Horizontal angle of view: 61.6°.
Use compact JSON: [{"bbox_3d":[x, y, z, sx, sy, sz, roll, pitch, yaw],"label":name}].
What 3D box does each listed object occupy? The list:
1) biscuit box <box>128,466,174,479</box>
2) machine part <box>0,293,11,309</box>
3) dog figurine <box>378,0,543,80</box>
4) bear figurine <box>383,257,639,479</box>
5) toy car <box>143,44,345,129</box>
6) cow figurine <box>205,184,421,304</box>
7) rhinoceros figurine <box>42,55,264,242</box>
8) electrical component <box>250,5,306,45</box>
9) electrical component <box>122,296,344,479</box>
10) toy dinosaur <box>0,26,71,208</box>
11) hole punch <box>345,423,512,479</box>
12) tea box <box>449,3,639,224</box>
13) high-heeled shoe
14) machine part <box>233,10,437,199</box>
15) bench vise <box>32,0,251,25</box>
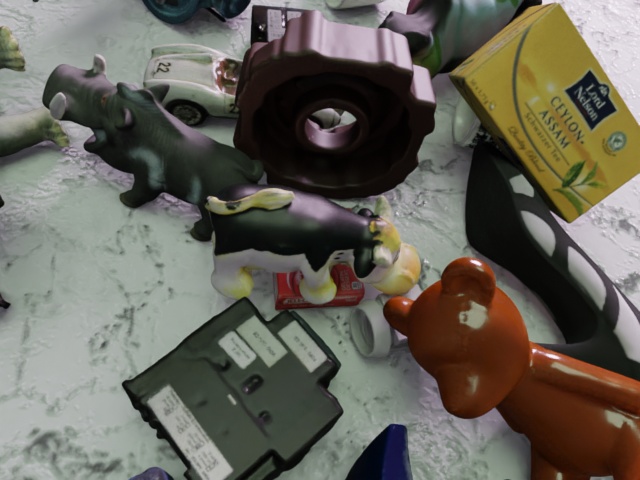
[{"bbox_3d":[-0.084,0.236,0.299,0.063,0.059,0.203,-19,64,-18],"label":"biscuit box"},{"bbox_3d":[-0.296,0.070,0.377,0.139,0.039,0.084,-35,65,-25],"label":"machine part"},{"bbox_3d":[0.131,-0.213,0.594,0.109,0.191,0.219,44,94,20],"label":"dog figurine"},{"bbox_3d":[0.133,0.108,0.358,0.196,0.120,0.132,32,52,-16],"label":"bear figurine"},{"bbox_3d":[-0.073,-0.151,0.540,0.202,0.056,0.073,5,58,-7],"label":"toy car"},{"bbox_3d":[0.000,-0.003,0.402,0.167,0.098,0.068,3,52,-6],"label":"cow figurine"},{"bbox_3d":[-0.141,-0.077,0.452,0.190,0.112,0.073,30,61,-1],"label":"rhinoceros figurine"},{"bbox_3d":[-0.041,-0.230,0.600,0.075,0.047,0.119,5,60,-8],"label":"electrical component"},{"bbox_3d":[-0.051,0.111,0.384,0.134,0.058,0.115,-33,72,-26],"label":"electrical component"},{"bbox_3d":[-0.363,-0.132,0.449,0.405,0.131,0.192,39,60,21],"label":"toy dinosaur"},{"bbox_3d":[0.048,0.186,0.316,0.092,0.142,0.116,31,45,7],"label":"hole punch"},{"bbox_3d":[0.208,-0.112,0.485,0.098,0.068,0.169,-40,104,13],"label":"tea box"},{"bbox_3d":[0.221,0.013,0.483,0.145,0.086,0.249,4,61,-13],"label":"high-heeled shoe"},{"bbox_3d":[0.011,-0.106,0.464,0.179,0.179,0.056,7,55,-6],"label":"machine part"},{"bbox_3d":[-0.193,-0.321,0.574,0.223,0.129,0.240,54,44,1],"label":"bench vise"}]
